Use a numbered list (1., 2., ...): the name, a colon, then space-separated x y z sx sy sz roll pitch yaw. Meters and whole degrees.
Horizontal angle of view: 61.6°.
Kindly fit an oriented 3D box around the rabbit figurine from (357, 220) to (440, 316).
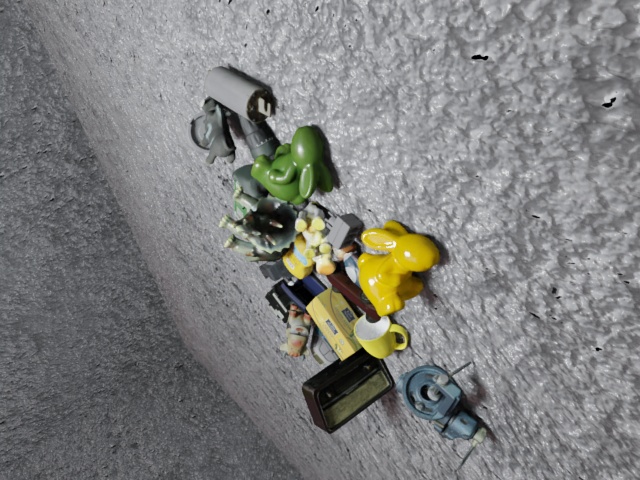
1. rabbit figurine: 0.155 0.039 1.024 0.162 0.122 0.173 61 142 12

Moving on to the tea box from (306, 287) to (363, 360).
1. tea box: 0.047 0.212 1.373 0.170 0.068 0.098 55 152 13

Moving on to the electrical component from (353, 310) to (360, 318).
1. electrical component: 0.088 0.208 1.401 0.094 0.021 0.063 19 135 53

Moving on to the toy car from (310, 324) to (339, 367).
1. toy car: 0.026 0.308 1.533 0.161 0.103 0.109 57 155 4

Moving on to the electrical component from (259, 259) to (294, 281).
1. electrical component: -0.118 0.084 1.557 0.119 0.075 0.047 6 125 63

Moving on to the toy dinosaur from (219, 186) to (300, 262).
1. toy dinosaur: -0.137 -0.006 1.342 0.192 0.131 0.404 28 163 13

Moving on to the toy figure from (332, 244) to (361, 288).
1. toy figure: 0.073 0.041 1.201 0.154 0.058 0.064 53 129 12

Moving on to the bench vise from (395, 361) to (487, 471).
1. bench vise: 0.264 0.348 1.146 0.224 0.129 0.240 44 158 25

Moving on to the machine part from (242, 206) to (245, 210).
1. machine part: -0.151 -0.065 1.476 0.139 0.039 0.084 36 158 12

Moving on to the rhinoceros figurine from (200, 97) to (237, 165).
1. rhinoceros figurine: -0.255 -0.272 1.320 0.112 0.073 0.190 109 149 -52

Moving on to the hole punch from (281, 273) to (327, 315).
1. hole punch: -0.043 0.155 1.498 0.142 0.092 0.115 39 153 25

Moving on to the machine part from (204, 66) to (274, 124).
1. machine part: -0.182 -0.325 1.198 0.243 0.079 0.079 36 148 35

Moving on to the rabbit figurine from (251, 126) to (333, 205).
1. rabbit figurine: -0.048 -0.155 1.121 0.159 0.121 0.170 57 140 14

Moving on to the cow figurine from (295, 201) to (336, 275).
1. cow figurine: -0.004 -0.003 1.256 0.098 0.068 0.167 -84 -19 -56

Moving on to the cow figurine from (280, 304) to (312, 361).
1. cow figurine: -0.064 0.263 1.531 0.195 0.085 0.127 -112 32 -85

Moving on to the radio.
1. radio: 0.072 0.378 1.392 0.073 0.229 0.131 -2 114 60

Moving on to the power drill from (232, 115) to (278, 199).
1. power drill: -0.147 -0.183 1.313 0.232 0.086 0.207 57 147 -1

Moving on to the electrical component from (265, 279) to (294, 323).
1. electrical component: -0.116 0.198 1.704 0.115 0.058 0.134 55 154 8

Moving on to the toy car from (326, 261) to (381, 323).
1. toy car: 0.082 0.120 1.276 0.202 0.053 0.089 36 152 44
